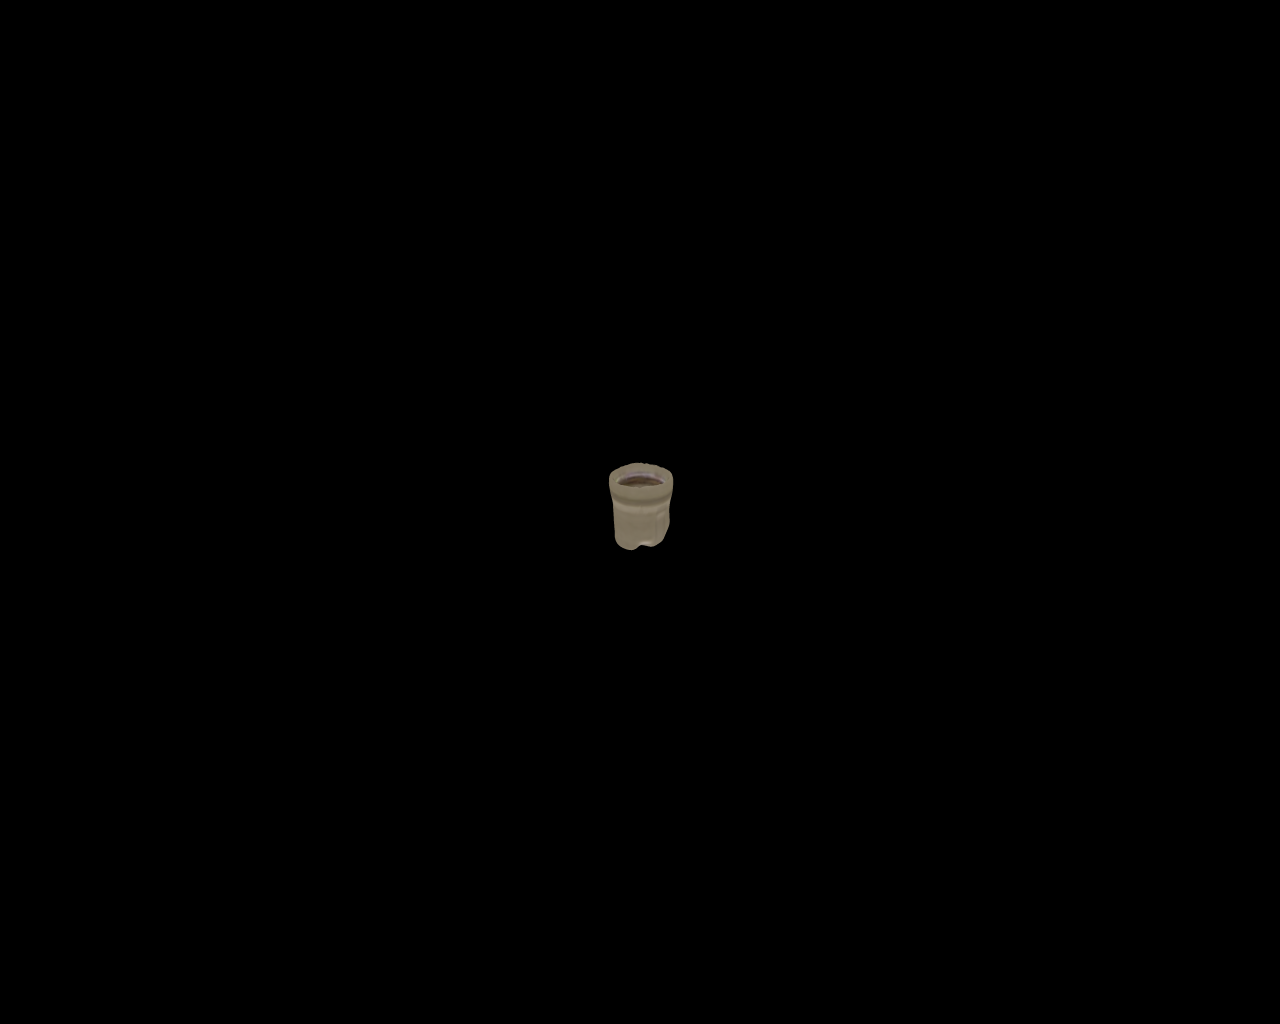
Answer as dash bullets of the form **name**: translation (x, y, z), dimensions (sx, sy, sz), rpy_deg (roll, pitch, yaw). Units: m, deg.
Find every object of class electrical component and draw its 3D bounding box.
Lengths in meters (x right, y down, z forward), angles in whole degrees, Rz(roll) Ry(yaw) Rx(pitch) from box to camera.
- **electrical component**: translation (0.001, -0.003, 0.650), dimensions (0.040, 0.046, 0.040), rpy_deg (0, 26, 0)
